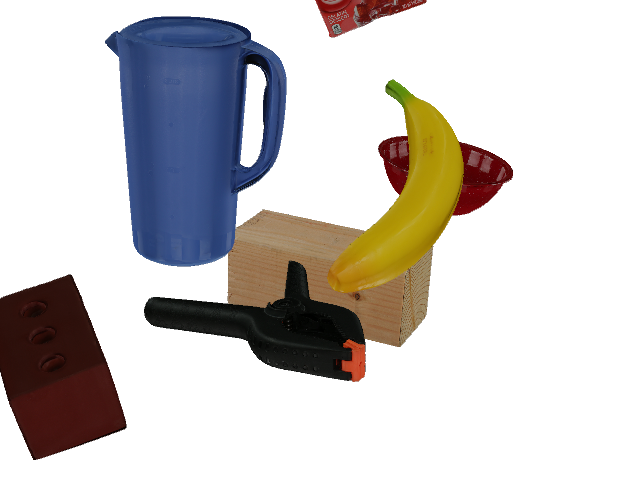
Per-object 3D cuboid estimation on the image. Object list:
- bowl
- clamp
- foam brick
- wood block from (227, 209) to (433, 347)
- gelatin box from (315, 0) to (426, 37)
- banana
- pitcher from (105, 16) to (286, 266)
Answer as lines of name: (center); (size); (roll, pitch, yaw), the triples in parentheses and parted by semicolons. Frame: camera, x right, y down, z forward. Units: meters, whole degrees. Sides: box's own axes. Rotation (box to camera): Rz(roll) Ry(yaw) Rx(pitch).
bowl: (0.143, -0.073, 1.265); (0.162, 0.055, 0.162); (8, 24, -4)
clamp: (-0.025, 0.065, 0.900); (0.164, 0.036, 0.210); (-19, 26, -40)
foam brick: (-0.144, 0.068, 0.575); (0.053, 0.051, 0.078); (-20, 43, -15)
wood block: (0.009, 0.039, 1.175); (0.206, 0.091, 0.090); (13, 25, 21)
gelatin box: (0.036, -0.220, 0.893); (0.089, 0.073, 0.030); (-18, 28, 13)
banana: (0.058, -0.031, 0.716); (0.069, 0.197, 0.037); (12, -43, 6)
pitcher: (-0.129, -0.100, 1.089); (0.144, 0.243, 0.149); (-11, 27, -28)
